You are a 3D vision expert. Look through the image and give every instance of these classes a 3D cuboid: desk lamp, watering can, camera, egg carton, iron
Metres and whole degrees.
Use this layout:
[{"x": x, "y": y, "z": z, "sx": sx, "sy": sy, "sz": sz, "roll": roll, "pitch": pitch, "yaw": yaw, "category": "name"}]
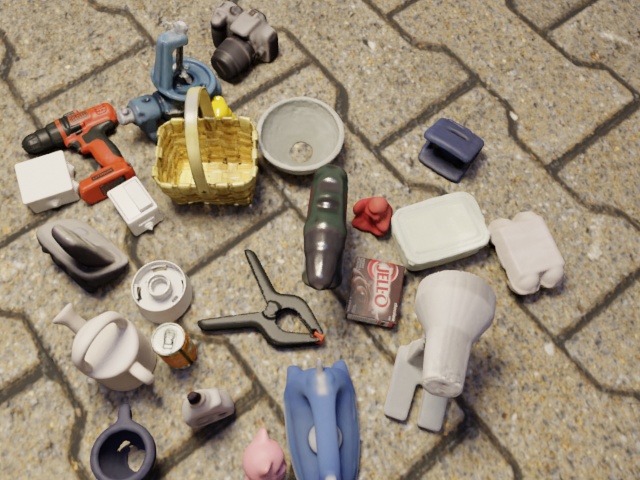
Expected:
[{"x": 0.184, "y": 0.173, "z": 0.876, "sx": 0.118, "sy": 0.213, "sz": 0.203, "roll": 16, "pitch": 67, "yaw": 5, "category": "desk lamp"}, {"x": -0.329, "y": 0.163, "z": 0.872, "sx": 0.172, "sy": 0.194, "sz": 0.101, "roll": 12, "pitch": 66, "yaw": 3, "category": "watering can"}, {"x": -0.176, "y": -0.410, "z": 1.179, "sx": 0.143, "sy": 0.101, "sz": 0.137, "roll": 32, "pitch": 69, "yaw": 11, "category": "camera"}, {"x": 0.368, "y": 0.023, "z": 1.027, "sx": 0.107, "sy": 0.069, "sz": 0.150, "roll": -16, "pitch": 68, "yaw": -9, "category": "egg carton"}, {"x": 0.009, "y": 0.303, "z": 0.852, "sx": 0.118, "sy": 0.141, "sz": 0.258, "roll": -6, "pitch": 67, "yaw": -4, "category": "iron"}]

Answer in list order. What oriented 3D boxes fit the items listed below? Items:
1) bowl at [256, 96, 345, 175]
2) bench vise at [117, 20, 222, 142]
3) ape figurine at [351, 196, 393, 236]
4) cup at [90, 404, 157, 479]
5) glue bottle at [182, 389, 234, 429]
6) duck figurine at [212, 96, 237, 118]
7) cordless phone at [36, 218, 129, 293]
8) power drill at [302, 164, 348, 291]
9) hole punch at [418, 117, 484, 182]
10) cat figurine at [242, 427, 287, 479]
[{"x": -0.037, "y": -0.187, "z": 1.101, "sx": 0.167, "sy": 0.075, "sz": 0.167, "roll": 1, "pitch": 66, "yaw": -2, "category": "bowl"}, {"x": -0.276, "y": -0.284, "z": 1.055, "sx": 0.121, "sy": 0.220, "sz": 0.208, "roll": 30, "pitch": 69, "yaw": 11, "category": "bench vise"}, {"x": 0.100, "y": -0.050, "z": 1.037, "sx": 0.076, "sy": 0.092, "sz": 0.077, "roll": -24, "pitch": 69, "yaw": -12, "category": "ape figurine"}, {"x": -0.286, "y": 0.312, "z": 0.863, "sx": 0.091, "sy": 0.095, "sz": 0.117, "roll": -6, "pitch": 67, "yaw": -5, "category": "cup"}, {"x": -0.174, "y": 0.245, "z": 0.853, "sx": 0.078, "sy": 0.173, "sz": 0.037, "roll": -18, "pitch": 68, "yaw": -9, "category": "glue bottle"}, {"x": -0.192, "y": -0.228, "z": 1.107, "sx": 0.077, "sy": 0.086, "sz": 0.104, "roll": -6, "pitch": 67, "yaw": -5, "category": "duck figurine"}, {"x": -0.409, "y": 0.000, "z": 0.945, "sx": 0.147, "sy": 0.185, "sz": 0.094, "roll": 33, "pitch": 69, "yaw": 12, "category": "cordless phone"}, {"x": 0.009, "y": 0.003, "z": 0.946, "sx": 0.075, "sy": 0.208, "sz": 0.229, "roll": 5, "pitch": 66, "yaw": 0, "category": "power drill"}, {"x": 0.254, "y": -0.187, "z": 1.103, "sx": 0.108, "sy": 0.091, "sz": 0.101, "roll": 34, "pitch": 69, "yaw": 12, "category": "hole punch"}, {"x": -0.092, "y": 0.348, "z": 0.842, "sx": 0.067, "sy": 0.118, "sz": 0.128, "roll": 24, "pitch": 68, "yaw": 8, "category": "cat figurine"}]
